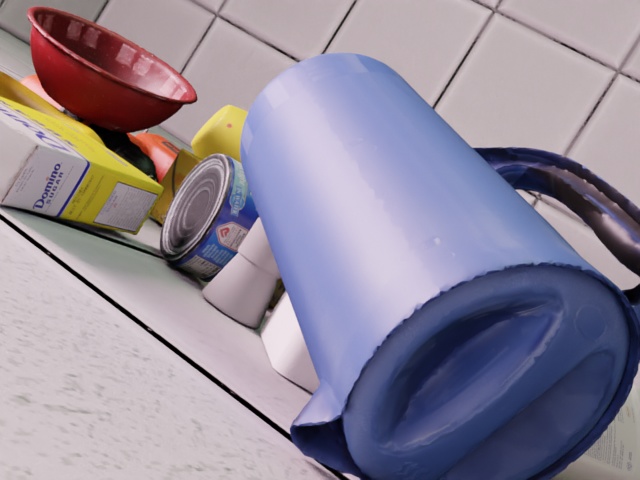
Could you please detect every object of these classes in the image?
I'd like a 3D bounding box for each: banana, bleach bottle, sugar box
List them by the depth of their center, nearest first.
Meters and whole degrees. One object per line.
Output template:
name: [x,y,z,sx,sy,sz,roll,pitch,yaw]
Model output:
sugar box: [-0.173,-0.051,0.658,0.093,0.048,0.176,33,1,14]
bleach bottle: [0.150,0.117,0.793,0.250,0.102,0.068,29,-38,-35]
banana: [-0.229,-0.100,0.893,0.198,0.037,0.069,29,-26,44]

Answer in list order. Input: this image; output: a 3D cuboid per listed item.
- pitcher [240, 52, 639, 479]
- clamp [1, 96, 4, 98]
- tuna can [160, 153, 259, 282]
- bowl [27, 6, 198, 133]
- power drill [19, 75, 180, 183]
pitcher: [0.049,-0.001,0.525,0.149,0.145,0.243,19,25,-30]
clamp: [-0.273,-0.113,0.745,0.164,0.036,0.210,32,0,12]
tuna can: [-0.075,-0.016,0.738,0.033,0.086,0.086,29,3,-28]
bowl: [-0.190,-0.140,0.932,0.162,0.055,0.162,28,16,-9]
power drill: [-0.182,-0.079,1.019,0.185,0.057,0.187,38,4,29]
